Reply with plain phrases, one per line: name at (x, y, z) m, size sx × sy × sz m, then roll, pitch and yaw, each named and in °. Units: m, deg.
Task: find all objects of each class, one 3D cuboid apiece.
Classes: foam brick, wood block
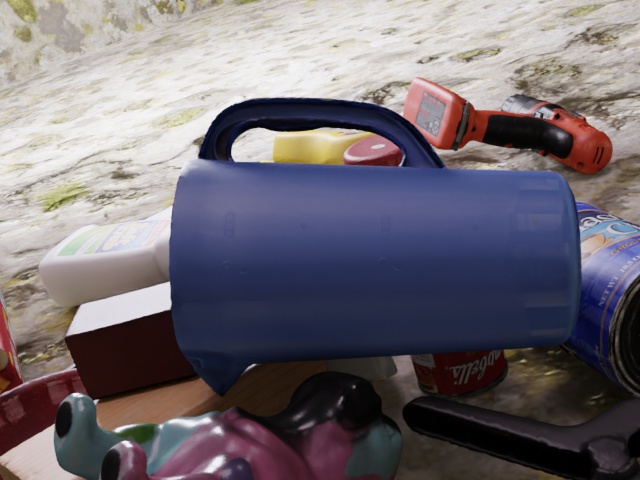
foam brick at (-0.123, 0.067, 0.716) m, size 0.078 × 0.051 × 0.053 m, roll -14°, pitch 21°, yaw 9°
wood block at (-0.093, 0.139, 0.711) m, size 0.205 × 0.090 × 0.091 m, roll -30°, pitch 23°, yaw -31°

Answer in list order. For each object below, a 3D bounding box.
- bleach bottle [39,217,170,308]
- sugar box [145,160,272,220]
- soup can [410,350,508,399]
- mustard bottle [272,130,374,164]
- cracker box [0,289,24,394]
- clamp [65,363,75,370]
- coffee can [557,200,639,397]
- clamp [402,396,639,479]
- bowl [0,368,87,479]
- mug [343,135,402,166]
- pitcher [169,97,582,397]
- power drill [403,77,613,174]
bleach bottle at (-0.171, 0.013, 1.071) m, size 0.251 × 0.068 × 0.102 m, roll -11°, pitch 23°, yaw 40°
sugar box at (-0.107, -0.034, 1.226) m, size 0.176 × 0.048 × 0.093 m, roll -31°, pitch 25°, yaw -25°
soup can at (0.092, 0.053, 0.768) m, size 0.068 × 0.102 × 0.068 m, roll -14°, pitch 20°, yaw 5°
mustard bottle at (0.040, -0.099, 1.240) m, size 0.096 × 0.058 × 0.192 m, roll 8°, pitch 0°, yaw -44°
cracker box at (-0.388, 0.113, 0.968) m, size 0.213 × 0.072 × 0.164 m, roll -20°, pitch 39°, yaw -11°
clamp at (-0.176, 0.095, 0.958) m, size 0.120 × 0.039 × 0.171 m, roll -12°, pitch 15°, yaw -1°
coffee can at (0.200, 0.037, 0.726) m, size 0.102 × 0.103 × 0.140 m, roll -22°, pitch 21°, yaw -14°
clamp at (0.156, 0.137, 0.582) m, size 0.210 × 0.036 × 0.164 m, roll -6°, pitch 36°, yaw 3°
bowl at (-0.201, 0.158, 0.793) m, size 0.162 × 0.055 × 0.162 m, roll -15°, pitch 21°, yaw 6°
mug at (0.073, -0.067, 1.116) m, size 0.093 × 0.081 × 0.117 m, roll -13°, pitch 21°, yaw 10°
pitcher at (0.033, 0.002, 0.666) m, size 0.243 × 0.149 × 0.145 m, roll -1°, pitch 34°, yaw 5°
power drill at (0.185, -0.125, 1.109) m, size 0.187 × 0.057 × 0.185 m, roll 5°, pitch 18°, yaw -23°
